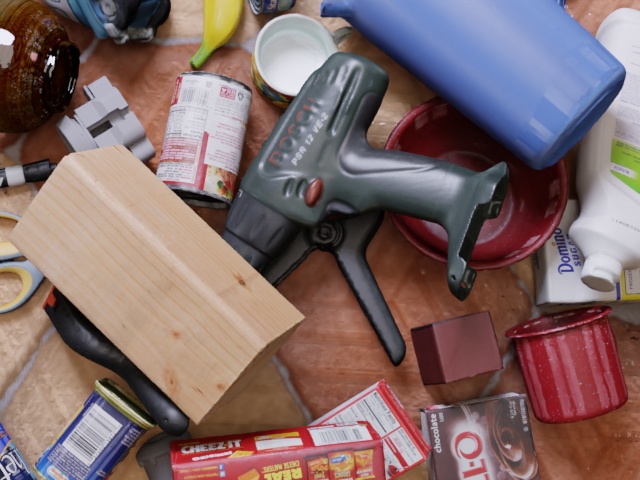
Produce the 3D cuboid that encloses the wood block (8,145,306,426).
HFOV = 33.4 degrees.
[{"bbox_3d":[-0.125,0.029,0.826,0.206,0.090,0.090,43,110,8],"label":"wood block"}]

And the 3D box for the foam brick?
[{"bbox_3d":[0.115,0.092,0.903,0.053,0.078,0.051,-12,83,-10],"label":"foam brick"}]

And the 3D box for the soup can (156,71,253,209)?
[{"bbox_3d":[-0.098,-0.083,0.899,0.068,0.068,0.102,11,81,-7],"label":"soup can"}]

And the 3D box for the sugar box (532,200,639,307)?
[{"bbox_3d":[0.279,0.010,0.953,0.176,0.048,0.093,-1,81,-5],"label":"sugar box"}]

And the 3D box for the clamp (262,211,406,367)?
[{"bbox_3d":[-0.006,0.001,0.918,0.164,0.036,0.210,2,80,-1],"label":"clamp"}]

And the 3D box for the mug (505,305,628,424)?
[{"bbox_3d":[0.221,0.105,0.919,0.117,0.093,0.081,-16,91,-46],"label":"mug"}]

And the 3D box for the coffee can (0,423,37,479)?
[{"bbox_3d":[-0.268,0.205,0.823,0.102,0.103,0.140,-33,89,-11],"label":"coffee can"}]

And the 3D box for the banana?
[{"bbox_3d":[-0.111,-0.253,0.934,0.069,0.037,0.198,-18,86,-10],"label":"banana"}]

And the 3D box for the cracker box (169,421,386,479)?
[{"bbox_3d":[-0.028,0.259,0.845,0.164,0.072,0.214,-6,99,-8],"label":"cracker box"}]

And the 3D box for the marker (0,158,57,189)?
[{"bbox_3d":[-0.280,-0.049,0.895,0.121,0.020,0.020,-12,85,-10],"label":"marker"}]

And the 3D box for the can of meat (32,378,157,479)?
[{"bbox_3d":[-0.177,0.160,0.843,0.057,0.102,0.084,39,82,-1],"label":"can of meat"}]

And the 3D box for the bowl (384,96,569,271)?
[{"bbox_3d":[0.129,-0.045,0.925,0.162,0.055,0.162,1,74,-2],"label":"bowl"}]

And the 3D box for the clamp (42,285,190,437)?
[{"bbox_3d":[-0.146,0.091,0.870,0.171,0.120,0.039,39,101,16],"label":"clamp"}]

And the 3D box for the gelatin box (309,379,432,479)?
[{"bbox_3d":[0.037,0.170,0.892,0.089,0.030,0.073,-35,89,14],"label":"gelatin box"}]

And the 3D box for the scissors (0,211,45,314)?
[{"bbox_3d":[-0.210,0.019,0.898,0.201,0.016,0.096,4,84,-7],"label":"scissors"}]

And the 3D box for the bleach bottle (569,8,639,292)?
[{"bbox_3d":[0.262,-0.075,0.921,0.102,0.068,0.250,21,67,1],"label":"bleach bottle"}]

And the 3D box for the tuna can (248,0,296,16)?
[{"bbox_3d":[-0.046,-0.239,0.917,0.033,0.086,0.086,-12,85,-12],"label":"tuna can"}]

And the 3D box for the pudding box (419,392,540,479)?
[{"bbox_3d":[0.138,0.193,0.914,0.090,0.039,0.113,-8,84,-8],"label":"pudding box"}]

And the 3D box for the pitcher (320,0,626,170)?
[{"bbox_3d":[0.134,-0.180,0.877,0.243,0.144,0.149,44,113,13],"label":"pitcher"}]
